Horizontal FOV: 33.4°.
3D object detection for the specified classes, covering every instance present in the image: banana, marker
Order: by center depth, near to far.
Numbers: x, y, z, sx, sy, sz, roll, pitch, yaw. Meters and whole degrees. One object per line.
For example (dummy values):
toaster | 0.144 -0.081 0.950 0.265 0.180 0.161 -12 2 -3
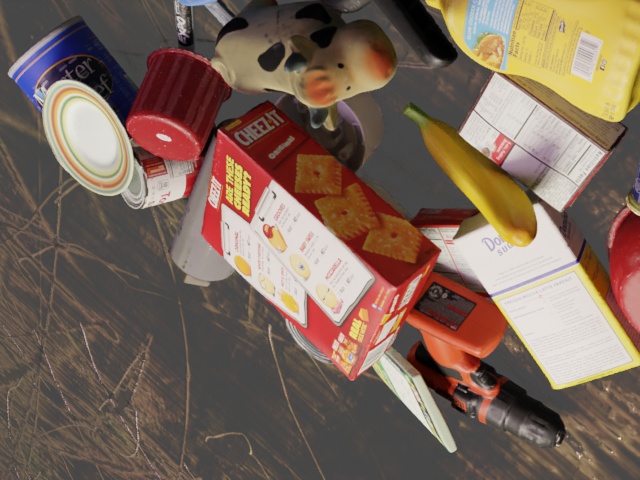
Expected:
banana | 0.132 -0.046 0.883 0.037 0.069 0.198 -59 40 21
marker | -0.134 -0.214 1.066 0.020 0.020 0.121 30 144 22

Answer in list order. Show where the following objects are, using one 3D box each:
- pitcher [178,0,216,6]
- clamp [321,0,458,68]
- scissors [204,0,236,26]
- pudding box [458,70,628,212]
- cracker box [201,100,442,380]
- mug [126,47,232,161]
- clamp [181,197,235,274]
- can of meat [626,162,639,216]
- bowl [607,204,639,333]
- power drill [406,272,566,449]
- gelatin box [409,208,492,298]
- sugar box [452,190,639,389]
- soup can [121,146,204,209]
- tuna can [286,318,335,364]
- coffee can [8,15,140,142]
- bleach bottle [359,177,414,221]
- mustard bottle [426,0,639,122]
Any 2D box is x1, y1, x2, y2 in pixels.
pitcher | -0.117 -0.320 0.850 0.149 0.144 0.242 14 141 56
clamp | 0.042 -0.230 0.809 0.210 0.036 0.165 31 120 51
scissors | -0.098 -0.225 1.006 0.201 0.016 0.096 42 -165 -38
pudding box | 0.175 -0.087 0.850 0.113 0.039 0.090 37 147 8
cracker box | -0.006 0.001 0.968 0.214 0.072 0.164 43 147 18
mug | -0.141 -0.128 1.088 0.093 0.081 0.117 5 151 26
clamp | -0.096 -0.032 1.202 0.172 0.039 0.120 -28 101 47
can of meat | 0.279 -0.051 0.760 0.102 0.057 0.084 26 139 26
bowl | 0.292 0.041 0.845 0.162 0.055 0.162 28 143 24
power drill | 0.153 0.122 1.046 0.185 0.057 0.187 26 155 30
gelatin box | 0.133 0.011 1.008 0.073 0.030 0.089 2 128 48
sugar box | 0.203 0.043 0.935 0.094 0.048 0.176 -25 105 35
soup can | -0.161 -0.077 1.150 0.069 0.102 0.068 28 126 46
tuna can | 0.003 0.101 1.241 0.086 0.033 0.086 29 143 24
coffee can | -0.260 -0.161 1.183 0.140 0.102 0.103 51 146 -9
bleach bottle | 0.009 0.023 1.128 0.102 0.068 0.251 47 149 -2
mustard bottle | 0.150 -0.164 0.774 0.192 0.058 0.096 28 136 24
